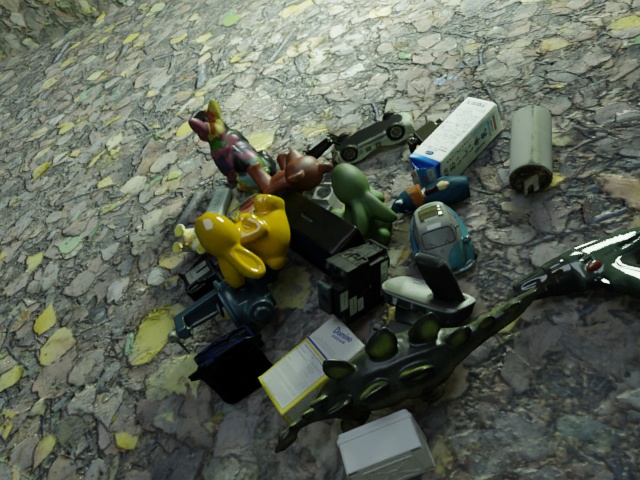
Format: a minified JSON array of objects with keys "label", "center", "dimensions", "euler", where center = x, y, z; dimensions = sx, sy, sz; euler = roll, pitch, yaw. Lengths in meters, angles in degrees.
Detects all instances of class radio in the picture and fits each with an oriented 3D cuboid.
[{"label":"radio","center":[-0.002,-0.003,1.043],"dimensions":[0.073,0.131,0.230],"euler":[-43,45,-13]}]

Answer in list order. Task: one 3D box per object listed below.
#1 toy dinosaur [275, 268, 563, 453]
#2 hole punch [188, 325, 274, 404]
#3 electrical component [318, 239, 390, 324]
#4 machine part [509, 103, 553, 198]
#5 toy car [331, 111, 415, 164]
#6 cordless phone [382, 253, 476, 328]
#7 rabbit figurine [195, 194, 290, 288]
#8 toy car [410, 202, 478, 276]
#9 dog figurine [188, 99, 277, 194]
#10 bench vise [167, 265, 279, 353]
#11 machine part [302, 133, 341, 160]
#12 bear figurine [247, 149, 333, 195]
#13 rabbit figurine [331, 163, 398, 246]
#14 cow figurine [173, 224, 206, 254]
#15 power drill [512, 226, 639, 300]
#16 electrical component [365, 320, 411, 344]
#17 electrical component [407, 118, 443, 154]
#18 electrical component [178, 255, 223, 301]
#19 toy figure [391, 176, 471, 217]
[{"label":"toy dinosaur","center":[0.126,0.177,0.762],"dimensions":[0.471,0.198,0.105],"euler":[-33,65,4]},{"label":"hole punch","center":[-0.154,0.207,0.954],"dimensions":[0.142,0.115,0.092],"euler":[-31,37,-1]},{"label":"electrical component","center":[0.057,0.075,0.927],"dimensions":[0.134,0.114,0.058],"euler":[-24,35,-34]},{"label":"machine part","center":[0.402,-0.175,1.026],"dimensions":[0.079,0.079,0.243],"euler":[-4,51,25]},{"label":"toy car","center":[0.119,-0.234,1.238],"dimensions":[0.202,0.056,0.074],"euler":[-24,39,11]},{"label":"cordless phone","center":[0.159,0.071,0.859],"dimensions":[0.147,0.184,0.089],"euler":[18,66,37]},{"label":"rabbit figurine","center":[-0.147,0.002,0.973],"dimensions":[0.122,0.173,0.162],"euler":[-22,69,42]},{"label":"toy car","center":[0.213,-0.015,0.965],"dimensions":[0.109,0.102,0.162],"euler":[-17,48,12]},{"label":"dog figurine","center":[-0.217,-0.227,1.291],"dimensions":[0.108,0.219,0.192],"euler":[-48,46,-12]},{"label":"bench vise","center":[-0.191,0.116,1.048],"dimensions":[0.241,0.128,0.224],"euler":[-31,42,-7]},{"label":"machine part","center":[-0.010,-0.199,1.259],"dimensions":[0.139,0.039,0.084],"euler":[-36,31,36]},{"label":"bear figurine","center":[-0.066,-0.149,1.159],"dimensions":[0.120,0.196,0.132],"euler":[-25,84,-24]},{"label":"rabbit figurine","center":[0.070,-0.063,1.031],"dimensions":[0.121,0.170,0.159],"euler":[-31,44,-1]},{"label":"cow figurine","center":[-0.239,0.000,1.192],"dimensions":[0.168,0.098,0.068],"euler":[-1,85,34]},{"label":"power drill","center":[0.428,0.071,0.777],"dimensions":[0.232,0.085,0.207],"euler":[-26,21,-3]},{"label":"electrical component","center":[0.127,0.168,0.896],"dimensions":[0.094,0.021,0.063],"euler":[12,52,23]},{"label":"electrical component","center":[0.241,-0.225,1.180],"dimensions":[0.102,0.045,0.078],"euler":[-42,74,-8]},{"label":"electrical component","center":[-0.237,0.073,1.157],"dimensions":[0.119,0.047,0.075],"euler":[-34,45,-1]},{"label":"toy figure","center":[0.214,-0.086,1.051],"dimensions":[0.155,0.064,0.058],"euler":[-12,33,16]}]
